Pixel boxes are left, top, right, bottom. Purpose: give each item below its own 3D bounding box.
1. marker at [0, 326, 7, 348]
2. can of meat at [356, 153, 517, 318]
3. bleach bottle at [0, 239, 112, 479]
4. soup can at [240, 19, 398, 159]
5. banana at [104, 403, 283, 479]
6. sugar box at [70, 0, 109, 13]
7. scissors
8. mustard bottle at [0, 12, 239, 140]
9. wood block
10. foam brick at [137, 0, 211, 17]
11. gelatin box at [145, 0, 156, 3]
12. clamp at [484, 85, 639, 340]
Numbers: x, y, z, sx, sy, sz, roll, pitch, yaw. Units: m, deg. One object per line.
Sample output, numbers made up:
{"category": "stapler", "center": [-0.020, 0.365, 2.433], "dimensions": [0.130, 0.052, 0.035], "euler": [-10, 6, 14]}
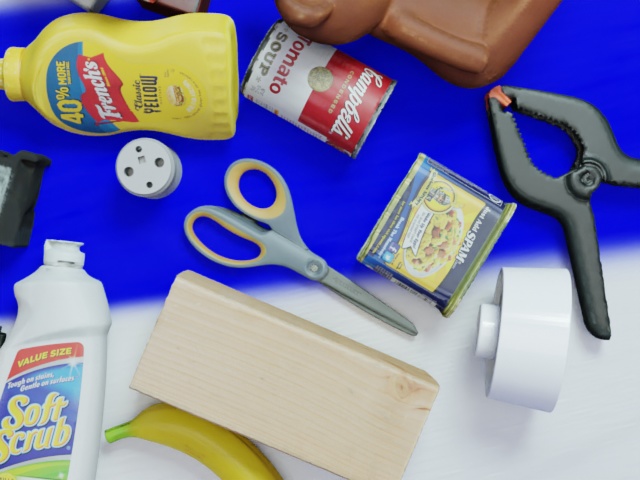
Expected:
{"category": "marker", "center": [-0.266, 0.126, 0.836], "dimensions": [0.020, 0.020, 0.121], "euler": [11, 91, -1]}
{"category": "can of meat", "center": [0.087, -0.005, 0.820], "dimensions": [0.084, 0.057, 0.102], "euler": [31, 90, 1]}
{"category": "bleach bottle", "center": [-0.217, 0.125, 0.817], "dimensions": [0.102, 0.068, 0.251], "euler": [6, 88, -1]}
{"category": "soup can", "center": [-0.001, -0.116, 0.813], "dimensions": [0.102, 0.068, 0.068], "euler": [29, 90, 0]}
{"category": "banana", "center": [-0.071, 0.186, 0.833], "dimensions": [0.198, 0.037, 0.070], "euler": [39, 106, 0]}
{"category": "sugar box", "center": [-0.224, -0.259, 0.820], "dimensions": [0.176, 0.048, 0.093], "euler": [33, 90, -5]}
{"category": "scissors", "center": [-0.006, 0.001, 0.839], "dimensions": [0.201, 0.016, 0.096], "euler": [17, 91, -1]}
{"category": "mustard bottle", "center": [-0.159, -0.124, 0.805], "dimensions": [0.191, 0.058, 0.096], "euler": [1, 132, 1]}
{"category": "wood block", "center": [-0.026, 0.104, 0.804], "dimensions": [0.206, 0.090, 0.091], "euler": [23, 90, -1]}
{"category": "foam brick", "center": [-0.105, -0.211, 0.818], "dimensions": [0.051, 0.053, 0.078], "euler": [17, 89, -1]}
{"category": "gelatin box", "center": [-0.160, -0.204, 0.757], "dimensions": [0.089, 0.073, 0.030], "euler": [22, 90, 8]}
{"category": "clamp", "center": [0.202, -0.036, 0.830], "dimensions": [0.210, 0.036, 0.164], "euler": [37, 90, 0]}
